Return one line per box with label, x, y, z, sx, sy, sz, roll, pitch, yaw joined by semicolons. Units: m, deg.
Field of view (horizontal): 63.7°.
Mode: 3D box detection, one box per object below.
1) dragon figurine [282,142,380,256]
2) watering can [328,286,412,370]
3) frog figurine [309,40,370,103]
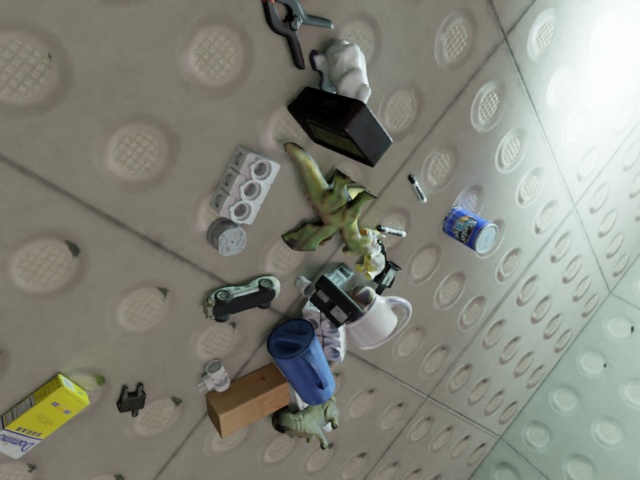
dragon figurine;0.004;-0.064;1.276;0.406;0.124;0.241;27;105;-36
watering can;0.106;0.265;1.531;0.346;0.106;0.221;-35;124;9
frog figurine;0.067;-0.352;1.103;0.124;0.161;0.134;-23;128;-28
